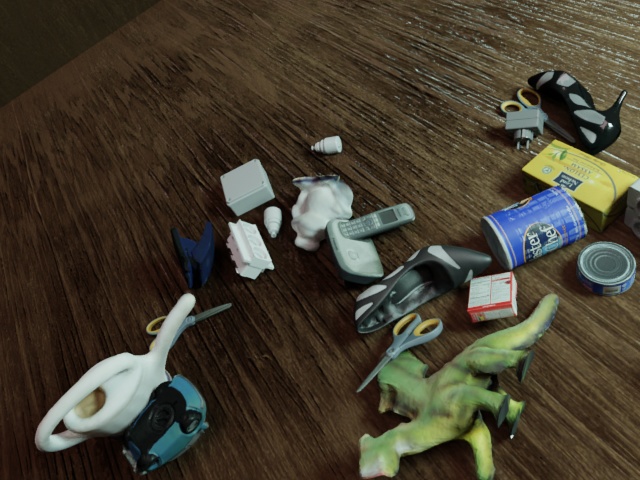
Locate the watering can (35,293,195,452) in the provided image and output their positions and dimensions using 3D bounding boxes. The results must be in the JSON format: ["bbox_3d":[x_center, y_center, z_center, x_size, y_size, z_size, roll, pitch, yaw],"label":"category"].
[{"bbox_3d":[-0.332,0.249,0.926,0.350,0.220,0.105,-42,67,-13],"label":"watering can"}]

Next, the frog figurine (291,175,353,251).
[{"bbox_3d":[0.003,-0.056,1.113,0.137,0.123,0.159,0,89,15],"label":"frog figurine"}]

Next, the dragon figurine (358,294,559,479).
[{"bbox_3d":[0.195,0.208,0.800,0.243,0.120,0.418,10,42,38],"label":"dragon figurine"}]
